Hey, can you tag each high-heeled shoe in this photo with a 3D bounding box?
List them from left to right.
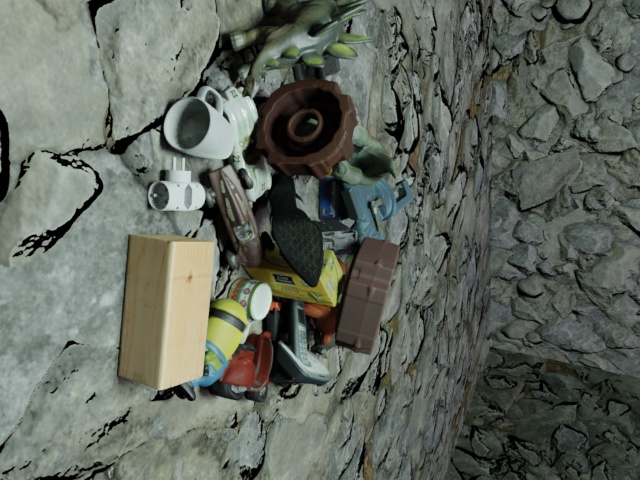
[{"bbox_3d":[-0.051,-0.018,0.998,0.145,0.086,0.248,103,-26,-73],"label":"high-heeled shoe"}]

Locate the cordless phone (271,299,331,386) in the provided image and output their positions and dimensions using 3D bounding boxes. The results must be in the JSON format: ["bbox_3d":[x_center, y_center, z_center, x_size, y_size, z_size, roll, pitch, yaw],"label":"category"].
[{"bbox_3d":[-0.037,0.204,1.107,0.146,0.089,0.184,35,50,-61],"label":"cordless phone"}]

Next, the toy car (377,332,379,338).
[{"bbox_3d":[0.104,0.234,1.423,0.161,0.103,0.109,15,83,-64],"label":"toy car"}]

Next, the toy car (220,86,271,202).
[{"bbox_3d":[-0.132,-0.163,0.926,0.073,0.056,0.201,-49,138,-46],"label":"toy car"}]

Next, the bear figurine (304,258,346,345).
[{"bbox_3d":[0.018,0.144,1.195,0.195,0.132,0.120,56,45,-32],"label":"bear figurine"}]

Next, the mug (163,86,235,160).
[{"bbox_3d":[-0.176,-0.174,0.828,0.107,0.081,0.109,28,70,-71],"label":"mug"}]

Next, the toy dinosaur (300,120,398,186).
[{"bbox_3d":[0.059,-0.172,1.035,0.192,0.405,0.131,7,118,-43],"label":"toy dinosaur"}]

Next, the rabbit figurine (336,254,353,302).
[{"bbox_3d":[0.081,0.101,1.338,0.170,0.121,0.159,62,46,-70],"label":"rabbit figurine"}]

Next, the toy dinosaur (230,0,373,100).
[{"bbox_3d":[-0.009,-0.374,0.952,0.104,0.199,0.471,77,30,-42],"label":"toy dinosaur"}]

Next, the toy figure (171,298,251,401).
[{"bbox_3d":[-0.183,0.177,0.895,0.180,0.082,0.089,-52,141,-40],"label":"toy figure"}]

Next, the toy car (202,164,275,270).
[{"bbox_3d":[-0.138,-0.033,0.918,0.089,0.053,0.201,-24,128,-14],"label":"toy car"}]

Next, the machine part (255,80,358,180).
[{"bbox_3d":[-0.022,-0.186,0.905,0.056,0.180,0.179,49,55,-64],"label":"machine part"}]

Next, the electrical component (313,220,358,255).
[{"bbox_3d":[-0.002,-0.003,1.127,0.134,0.115,0.058,-4,103,-21],"label":"electrical component"}]

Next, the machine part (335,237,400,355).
[{"bbox_3d":[0.094,0.108,1.083,0.201,0.087,0.200,-60,164,-66],"label":"machine part"}]

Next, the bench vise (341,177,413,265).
[{"bbox_3d":[0.144,-0.068,1.234,0.240,0.129,0.223,-34,102,-34],"label":"bench vise"}]

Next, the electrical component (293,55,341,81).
[{"bbox_3d":[0.002,-0.367,1.109,0.119,0.075,0.047,-49,137,-50],"label":"electrical component"}]

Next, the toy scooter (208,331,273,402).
[{"bbox_3d":[-0.136,0.229,1.002,0.183,0.075,0.135,40,62,-62],"label":"toy scooter"}]

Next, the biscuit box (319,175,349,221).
[{"bbox_3d":[0.038,-0.147,1.242,0.059,0.063,0.202,-19,113,-58],"label":"biscuit box"}]

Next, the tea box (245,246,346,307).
[{"bbox_3d":[-0.047,0.063,1.023,0.068,0.170,0.098,-64,146,-30],"label":"tea box"}]

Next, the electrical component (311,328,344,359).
[{"bbox_3d":[0.023,0.244,1.318,0.102,0.045,0.078,-18,114,-43],"label":"electrical component"}]
